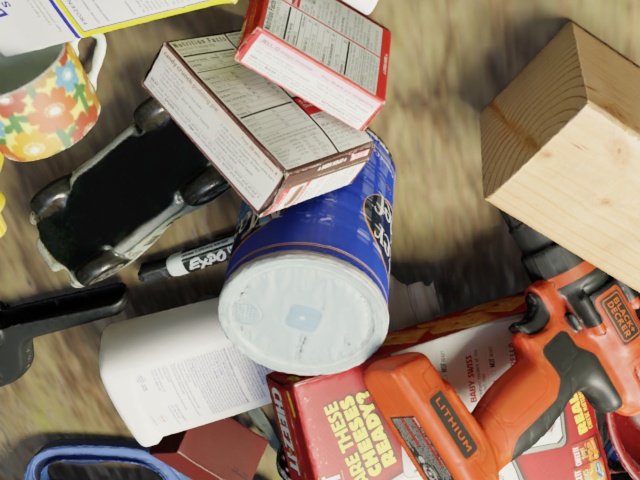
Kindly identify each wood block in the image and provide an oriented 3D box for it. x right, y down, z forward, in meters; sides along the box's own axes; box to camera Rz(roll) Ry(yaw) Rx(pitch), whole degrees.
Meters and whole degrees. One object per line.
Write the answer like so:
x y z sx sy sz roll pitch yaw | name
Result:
0.208 -0.030 0.664 0.206 0.090 0.090 28 129 -19 | wood block

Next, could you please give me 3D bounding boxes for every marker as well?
-0.082 0.011 0.786 0.121 0.020 0.020 -18 128 21 | marker

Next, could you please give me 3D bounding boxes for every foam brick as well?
-0.094 0.176 0.905 0.078 0.053 0.051 39 150 -25 | foam brick

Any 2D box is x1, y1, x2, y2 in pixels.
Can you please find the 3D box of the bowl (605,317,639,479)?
0.273 0.110 0.778 0.162 0.055 0.162 -1 93 -9 | bowl

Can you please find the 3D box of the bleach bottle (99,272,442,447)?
-0.032 0.081 0.802 0.251 0.068 0.102 -14 130 7 | bleach bottle

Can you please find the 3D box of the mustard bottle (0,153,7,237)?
-0.266 -0.072 0.706 0.096 0.058 0.191 -13 129 18 | mustard bottle

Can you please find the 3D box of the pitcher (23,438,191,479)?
-0.155 0.271 0.971 0.243 0.145 0.149 -3 145 5 | pitcher

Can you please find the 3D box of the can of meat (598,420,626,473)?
0.276 0.164 0.858 0.102 0.057 0.084 10 136 -2 | can of meat

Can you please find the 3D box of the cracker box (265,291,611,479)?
0.086 0.141 0.738 0.213 0.072 0.164 -16 95 -20 | cracker box

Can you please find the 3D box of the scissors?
-0.088 0.122 0.889 0.096 0.016 0.202 -3 131 7 | scissors

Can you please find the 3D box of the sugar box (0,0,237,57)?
-0.130 -0.163 0.590 0.177 0.048 0.093 -3 134 33 | sugar box

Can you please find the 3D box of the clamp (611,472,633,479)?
0.289 0.208 0.831 0.171 0.039 0.120 12 137 -5 | clamp

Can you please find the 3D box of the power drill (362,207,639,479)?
0.121 0.064 0.681 0.184 0.187 0.057 59 157 0 | power drill

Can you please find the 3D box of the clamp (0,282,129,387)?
-0.269 0.058 0.840 0.164 0.036 0.210 33 128 -21 | clamp

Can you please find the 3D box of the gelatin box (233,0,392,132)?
-0.003 -0.113 0.625 0.089 0.073 0.030 27 131 -18 | gelatin box

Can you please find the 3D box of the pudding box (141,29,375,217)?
-0.035 -0.073 0.623 0.113 0.089 0.039 47 129 17 | pudding box

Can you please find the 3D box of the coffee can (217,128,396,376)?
-0.004 0.001 0.684 0.103 0.140 0.103 4 133 4 | coffee can
